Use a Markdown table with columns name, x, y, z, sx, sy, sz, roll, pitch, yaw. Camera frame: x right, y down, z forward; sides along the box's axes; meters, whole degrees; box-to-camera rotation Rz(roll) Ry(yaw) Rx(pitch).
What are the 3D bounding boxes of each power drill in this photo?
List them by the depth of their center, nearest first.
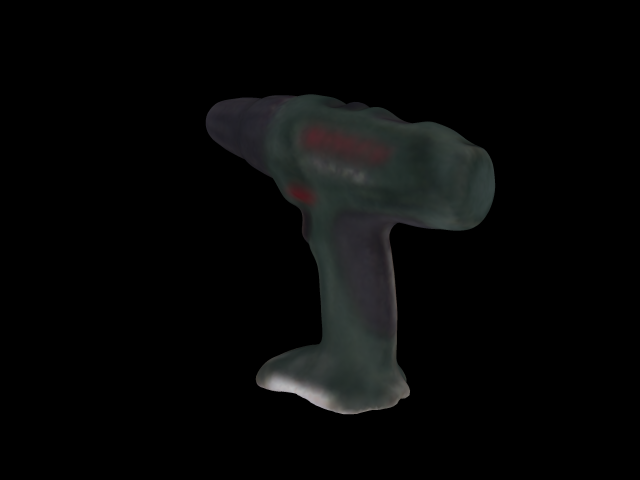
| name | x | y | z | sx | sy | sz | roll | pitch | yaw |
| --- | --- | --- | --- | --- | --- | --- | --- | --- | --- |
| power drill | 0.004 | 0.001 | 0.400 | 0.228 | 0.208 | 0.076 | 5 | 9 | 36 |
